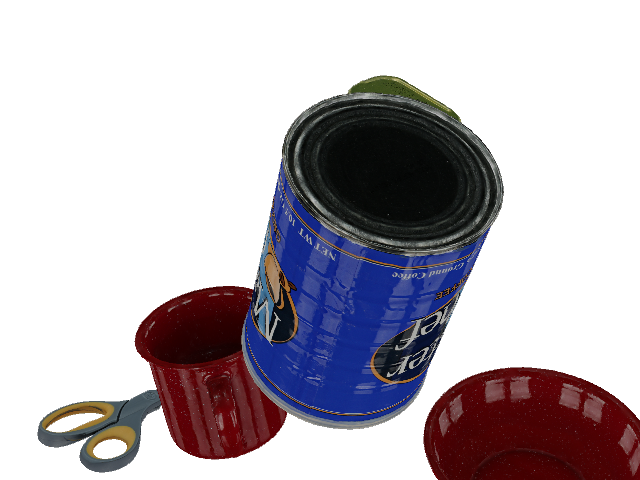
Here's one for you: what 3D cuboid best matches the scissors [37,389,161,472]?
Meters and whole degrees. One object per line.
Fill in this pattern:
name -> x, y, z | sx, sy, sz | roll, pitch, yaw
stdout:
scissors -> -0.150, 0.156, 0.954 | 0.201, 0.016, 0.096 | -11, 34, -34

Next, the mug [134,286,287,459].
mug -> -0.064, 0.094, 0.692 | 0.093, 0.081, 0.117 | -15, 29, -8

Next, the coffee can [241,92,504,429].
coffee can -> 0.021, 0.013, 0.529 | 0.102, 0.103, 0.140 | 0, -41, -14

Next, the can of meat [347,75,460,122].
can of meat -> 0.062, -0.070, 0.827 | 0.057, 0.084, 0.102 | -22, 42, -30

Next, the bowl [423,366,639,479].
bowl -> 0.154, 0.164, 0.769 | 0.162, 0.055, 0.162 | -1, 35, 0
